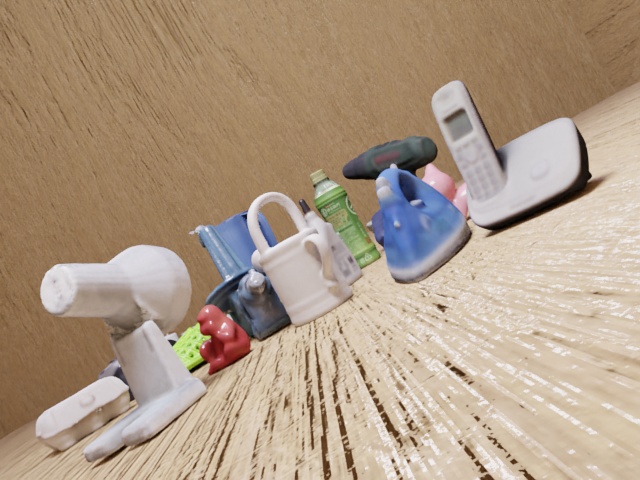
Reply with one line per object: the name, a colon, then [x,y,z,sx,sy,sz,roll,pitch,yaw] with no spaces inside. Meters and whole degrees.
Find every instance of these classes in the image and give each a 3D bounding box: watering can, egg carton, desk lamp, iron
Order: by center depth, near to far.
desk lamp: [-0.226,0.114,0.689,0.117,0.213,0.204,-29,0,18]
iron: [0.114,-0.036,0.756,0.118,0.141,0.259,-29,0,16]
watering can: [-0.046,0.023,0.850,0.172,0.194,0.101,-29,1,32]
egg carton: [-0.397,0.291,0.965,0.151,0.069,0.107,-29,0,-41]

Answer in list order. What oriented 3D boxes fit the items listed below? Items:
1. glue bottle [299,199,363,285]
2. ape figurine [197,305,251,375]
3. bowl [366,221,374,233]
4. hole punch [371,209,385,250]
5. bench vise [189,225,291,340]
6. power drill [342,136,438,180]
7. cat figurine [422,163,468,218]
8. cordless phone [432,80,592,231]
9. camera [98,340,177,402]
glue bottle: [0.009,0.004,1.007,0.037,0.173,0.078,-29,1,36]
ape figurine: [-0.149,0.139,0.841,0.076,0.092,0.077,-29,0,-31]
bowl: [0.192,-0.043,1.292,0.167,0.075,0.167,-29,0,1]
hole punch: [0.150,-0.028,1.031,0.108,0.091,0.101,-29,0,13]
bench vise: [-0.131,0.056,0.961,0.122,0.220,0.207,-30,1,-41]
power drill: [0.159,-0.101,1.144,0.076,0.208,0.229,-30,1,-41]
cat figurine: [0.227,-0.087,0.988,0.127,0.118,0.067,-29,0,9]
cordless phone: [0.214,-0.117,0.667,0.147,0.185,0.094,-29,1,40]
camera: [-0.351,0.246,1.146,0.136,0.101,0.143,-29,0,32]
